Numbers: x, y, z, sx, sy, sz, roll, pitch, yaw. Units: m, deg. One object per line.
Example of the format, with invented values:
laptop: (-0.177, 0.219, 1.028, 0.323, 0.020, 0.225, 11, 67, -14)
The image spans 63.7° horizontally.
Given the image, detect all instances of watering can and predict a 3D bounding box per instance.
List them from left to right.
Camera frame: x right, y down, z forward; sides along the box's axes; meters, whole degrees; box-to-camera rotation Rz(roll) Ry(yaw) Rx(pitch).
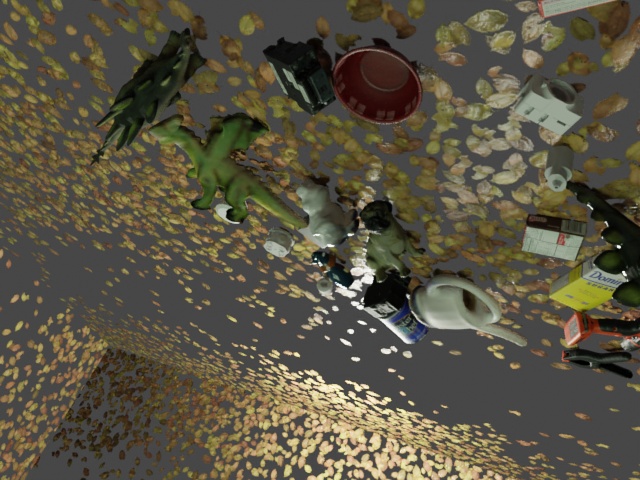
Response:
watering can: (0.382, 0.196, 1.363, 0.223, 0.106, 0.343, -13, 134, 46)

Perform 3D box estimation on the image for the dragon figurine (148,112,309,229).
dragon figurine: (-0.189, -0.174, 1.183, 0.410, 0.125, 0.237, 17, 130, -8)

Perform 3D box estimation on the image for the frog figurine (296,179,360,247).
frog figurine: (0.004, -0.061, 1.210, 0.159, 0.141, 0.120, 29, 130, -10)
